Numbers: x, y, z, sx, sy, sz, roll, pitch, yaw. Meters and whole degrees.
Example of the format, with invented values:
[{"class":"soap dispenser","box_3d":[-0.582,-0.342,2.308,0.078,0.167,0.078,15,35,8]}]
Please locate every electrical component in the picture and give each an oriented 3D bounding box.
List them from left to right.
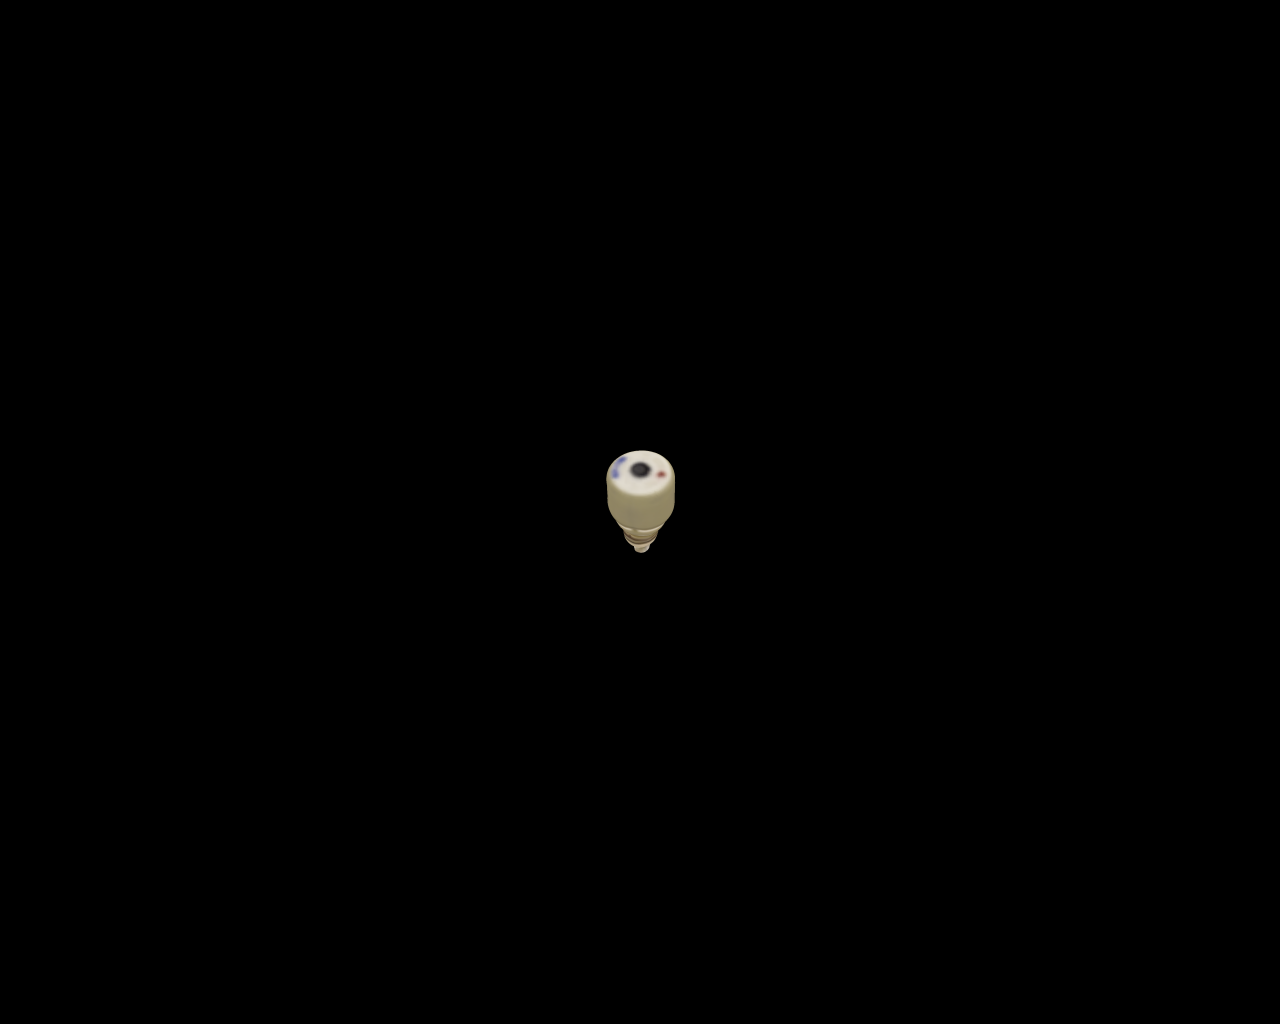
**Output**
[{"class":"electrical component","box_3d":[0.001,-0.003,0.650,0.040,0.040,0.078,0,-40,0]}]
